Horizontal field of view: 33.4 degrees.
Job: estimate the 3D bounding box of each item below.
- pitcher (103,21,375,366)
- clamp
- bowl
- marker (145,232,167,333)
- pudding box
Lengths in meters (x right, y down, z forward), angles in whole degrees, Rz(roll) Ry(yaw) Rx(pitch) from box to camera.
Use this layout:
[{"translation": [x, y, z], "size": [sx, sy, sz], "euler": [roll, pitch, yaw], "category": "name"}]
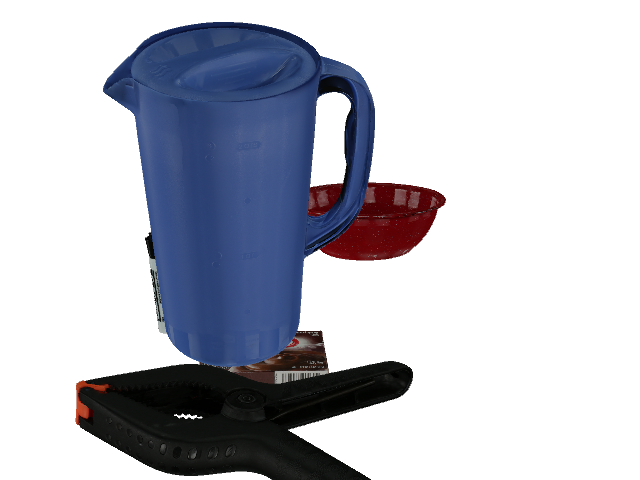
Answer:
[{"translation": [-0.057, -0.029, 0.792], "size": [0.149, 0.243, 0.144], "euler": [24, 40, 30], "category": "pitcher"}, {"translation": [-0.039, 0.105, 0.638], "size": [0.210, 0.036, 0.164], "euler": [9, 22, 7], "category": "clamp"}, {"translation": [0.046, -0.018, 1.079], "size": [0.162, 0.055, 0.162], "euler": [-1, 14, 0], "category": "bowl"}, {"translation": [-0.179, 0.047, 1.189], "size": [0.020, 0.121, 0.020], "euler": [-4, 23, 2], "category": "marker"}, {"translation": [-0.051, 0.112, 0.941], "size": [0.113, 0.039, 0.090], "euler": [1, 18, -4], "category": "pudding box"}]
